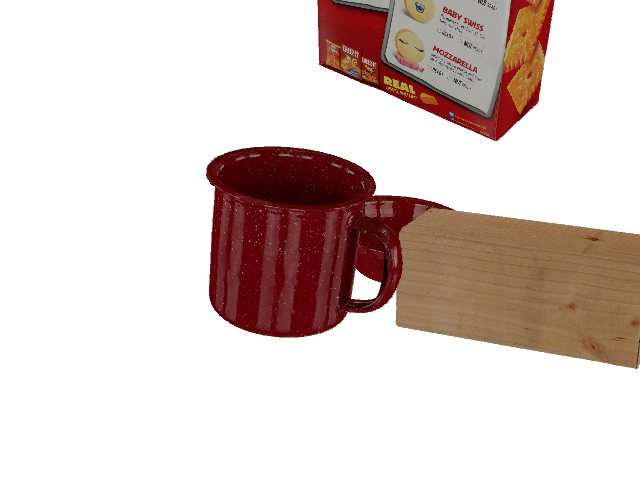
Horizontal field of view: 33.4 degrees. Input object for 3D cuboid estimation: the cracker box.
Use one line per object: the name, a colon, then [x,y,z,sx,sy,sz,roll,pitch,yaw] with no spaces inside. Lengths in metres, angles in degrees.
cracker box: [0.080,-0.196,0.739,0.164,0.214,0.072,28,51,27]

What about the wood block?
wood block: [0.176,0.035,0.911,0.206,0.090,0.090,8,18,24]

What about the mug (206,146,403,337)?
mug: [-0.009,0.004,0.591,0.117,0.081,0.093,16,26,21]

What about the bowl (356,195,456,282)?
bowl: [0.085,0.005,1.158,0.162,0.055,0.162,4,24,-2]
